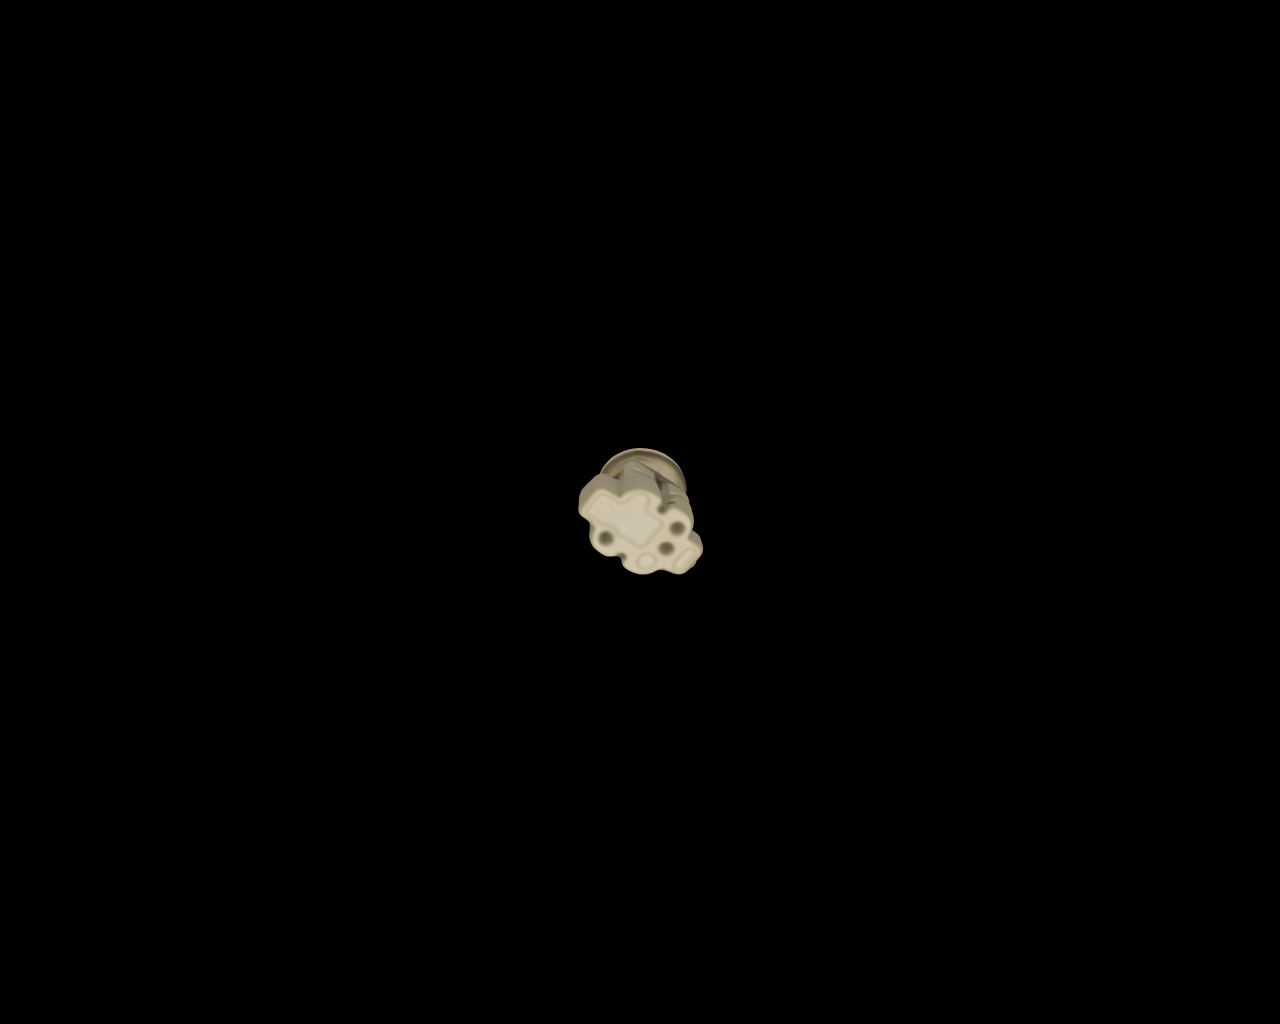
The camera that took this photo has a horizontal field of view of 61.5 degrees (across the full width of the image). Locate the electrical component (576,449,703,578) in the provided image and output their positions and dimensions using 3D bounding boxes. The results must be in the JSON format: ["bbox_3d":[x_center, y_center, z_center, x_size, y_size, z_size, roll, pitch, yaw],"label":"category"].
[{"bbox_3d":[0.001,-0.003,0.650,0.078,0.058,0.057,32,26,-18],"label":"electrical component"}]
